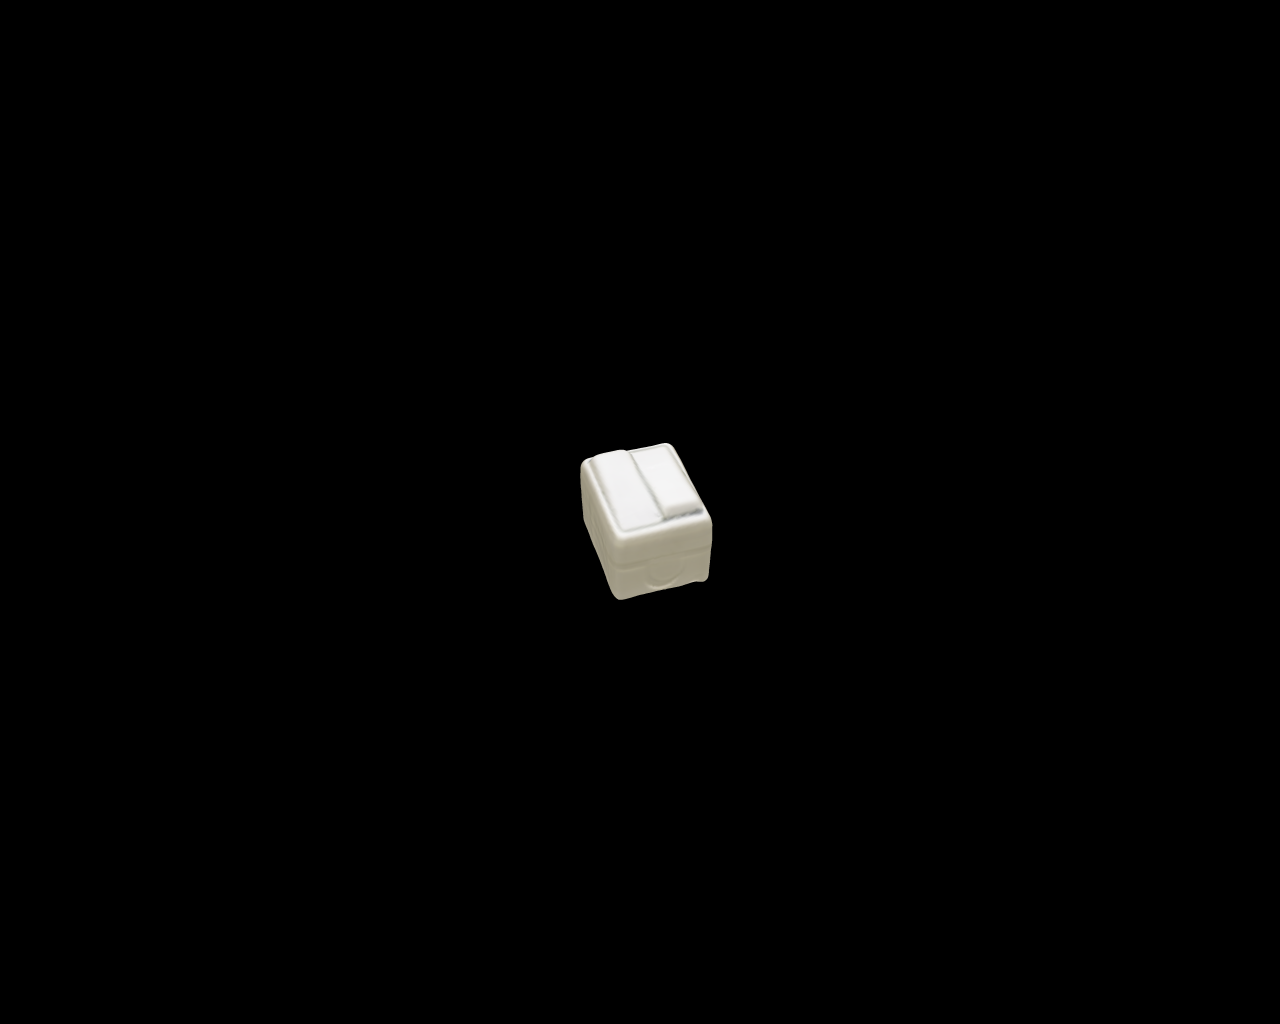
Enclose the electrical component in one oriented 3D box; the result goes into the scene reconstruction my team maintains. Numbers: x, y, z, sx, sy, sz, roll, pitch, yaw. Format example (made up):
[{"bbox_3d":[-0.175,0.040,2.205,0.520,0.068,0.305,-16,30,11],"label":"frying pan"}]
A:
[{"bbox_3d":[0.001,-0.003,0.650,0.062,0.061,0.096,-11,43,-12],"label":"electrical component"}]
